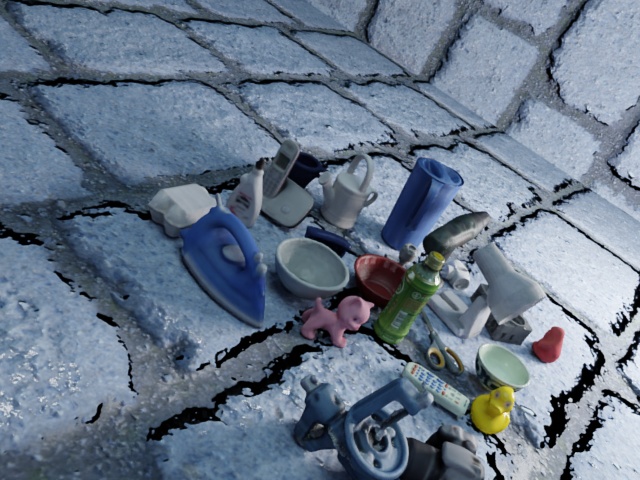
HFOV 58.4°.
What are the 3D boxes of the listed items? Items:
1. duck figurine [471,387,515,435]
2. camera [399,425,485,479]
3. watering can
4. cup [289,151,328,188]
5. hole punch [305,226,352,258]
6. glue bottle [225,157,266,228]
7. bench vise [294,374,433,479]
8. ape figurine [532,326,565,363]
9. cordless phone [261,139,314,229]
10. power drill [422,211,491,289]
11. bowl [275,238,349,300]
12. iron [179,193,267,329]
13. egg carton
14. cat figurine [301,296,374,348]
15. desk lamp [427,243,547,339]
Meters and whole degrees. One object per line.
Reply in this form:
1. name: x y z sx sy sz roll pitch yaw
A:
1. duck figurine: 0.348 0.320 1.118 0.077 0.086 0.105 41 34 22
2. camera: 0.188 0.356 0.929 0.137 0.100 0.143 26 31 -2
3. watering can: 0.077 -0.133 1.475 0.173 0.194 0.100 -11 48 -46
4. cup: -0.041 -0.172 1.540 0.118 0.095 0.091 22 31 -8
5. hole punch: 0.012 0.005 1.323 0.109 0.091 0.101 20 32 -11
6. glue bottle: -0.157 -0.114 1.290 0.078 0.173 0.037 28 31 3
7. bench vise: 0.059 0.267 0.848 0.207 0.219 0.121 29 31 3
8. ape figurine: 0.555 0.245 1.379 0.078 0.092 0.076 6 37 -30
9. cordless phone: -0.073 -0.134 1.372 0.147 0.185 0.094 35 32 14
10. power drill: 0.309 0.026 1.404 0.075 0.208 0.230 43 35 25
11. bowl: -0.027 0.073 1.209 0.168 0.074 0.167 19 32 -12
12. iron: -0.161 0.033 1.101 0.119 0.141 0.257 -10 47 -45
13. egg carton: -0.284 -0.065 1.223 0.107 0.069 0.151 41 34 21
14. cat figurine: 0.040 0.143 1.114 0.128 0.117 0.067 17 33 -17
15. desk lamp: 0.376 0.127 1.300 0.118 0.213 0.202 -8 46 -44
